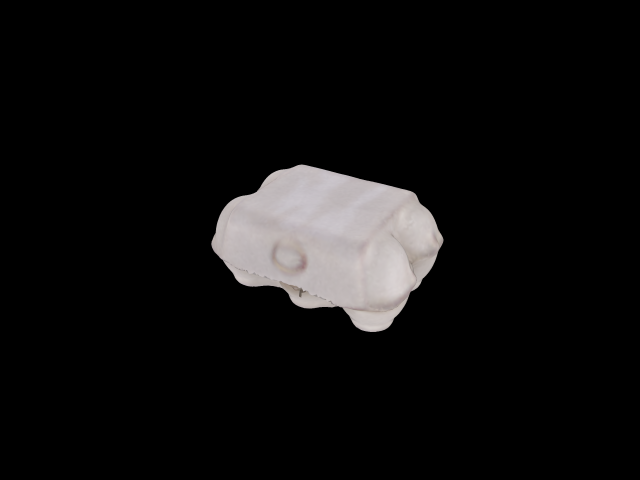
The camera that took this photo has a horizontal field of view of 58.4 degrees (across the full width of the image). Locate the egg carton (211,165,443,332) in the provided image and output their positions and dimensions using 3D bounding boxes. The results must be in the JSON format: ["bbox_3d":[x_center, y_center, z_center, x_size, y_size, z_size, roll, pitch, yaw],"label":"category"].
[{"bbox_3d":[0.004,0.001,0.400,0.150,0.069,0.107,17,36,25],"label":"egg carton"}]
